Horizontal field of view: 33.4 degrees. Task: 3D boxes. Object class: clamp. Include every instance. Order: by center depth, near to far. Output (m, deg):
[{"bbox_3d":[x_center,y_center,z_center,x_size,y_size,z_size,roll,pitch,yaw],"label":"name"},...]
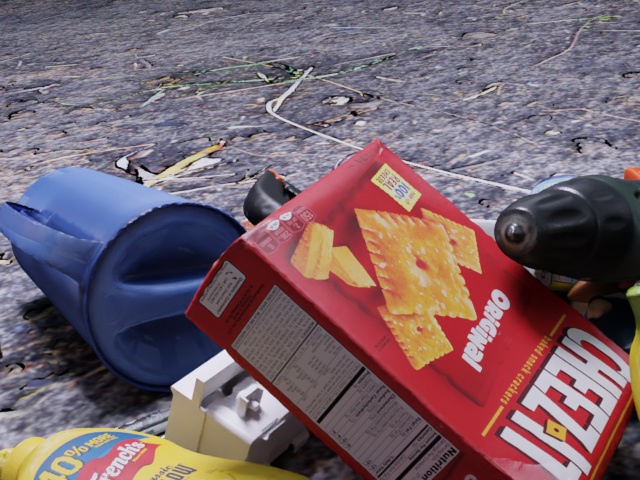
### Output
[{"bbox_3d":[-0.005,0.001,0.740,0.164,0.036,0.210,19,16,-41],"label":"clamp"}]

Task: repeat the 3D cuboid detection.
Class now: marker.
[{"bbox_3d":[-0.127,0.126,0.664,0.120,0.020,0.020,-19,25,-29],"label":"marker"}]

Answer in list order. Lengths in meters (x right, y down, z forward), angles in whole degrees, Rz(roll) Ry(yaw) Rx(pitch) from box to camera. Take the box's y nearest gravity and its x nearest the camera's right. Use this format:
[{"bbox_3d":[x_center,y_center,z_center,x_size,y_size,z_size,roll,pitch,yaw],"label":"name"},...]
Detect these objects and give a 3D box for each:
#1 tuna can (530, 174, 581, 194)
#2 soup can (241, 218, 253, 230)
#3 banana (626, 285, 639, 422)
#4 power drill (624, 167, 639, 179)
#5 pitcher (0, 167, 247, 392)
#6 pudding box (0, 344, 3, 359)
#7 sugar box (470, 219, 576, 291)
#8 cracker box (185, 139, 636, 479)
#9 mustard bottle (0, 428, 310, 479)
[{"bbox_3d":[0.204,-0.014,0.847,0.086,0.086,0.033,7,59,29],"label":"tuna can"},{"bbox_3d":[-0.038,0.007,0.881,0.069,0.068,0.102,6,23,26],"label":"soup can"},{"bbox_3d":[0.184,0.118,0.521,0.037,0.069,0.198,-28,46,20],"label":"banana"},{"bbox_3d":[0.362,-0.027,0.889,0.187,0.057,0.184,-4,17,-4],"label":"power drill"},{"bbox_3d":[-0.161,0.011,0.810,0.144,0.149,0.243,-28,26,-23],"label":"pitcher"},{"bbox_3d":[-0.309,0.085,0.790,0.090,0.039,0.113,13,30,39],"label":"pudding box"},{"bbox_3d":[0.134,0.012,0.769,0.093,0.048,0.176,5,1,27],"label":"sugar box"},{"bbox_3d":[0.061,0.056,0.575,0.214,0.072,0.164,41,36,9],"label":"cracker box"},{"bbox_3d":[-0.103,0.141,0.567,0.192,0.058,0.096,8,27,32],"label":"mustard bottle"}]
